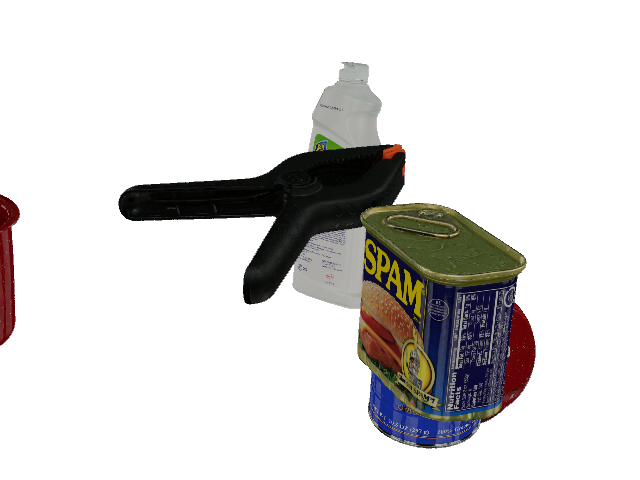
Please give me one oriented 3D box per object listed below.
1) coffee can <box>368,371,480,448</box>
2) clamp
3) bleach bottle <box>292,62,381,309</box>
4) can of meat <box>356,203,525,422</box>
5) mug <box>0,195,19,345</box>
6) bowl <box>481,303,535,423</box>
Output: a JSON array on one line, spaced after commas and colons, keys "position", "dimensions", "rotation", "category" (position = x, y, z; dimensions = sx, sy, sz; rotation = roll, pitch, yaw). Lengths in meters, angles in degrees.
[{"position": [0.096, 0.094, 0.930], "dimensions": [0.103, 0.140, 0.103], "rotation": [2, 28, -1], "category": "coffee can"}, {"position": [-0.027, -0.030, 0.760], "dimensions": [0.165, 0.036, 0.209], "rotation": [26, 39, 37], "category": "clamp"}, {"position": [0.030, -0.061, 1.134], "dimensions": [0.103, 0.251, 0.067], "rotation": [16, 16, 36], "category": "bleach bottle"}, {"position": [0.059, 0.036, 0.563], "dimensions": [0.057, 0.084, 0.102], "rotation": [-6, 23, -22], "category": "can of meat"}, {"position": [-0.235, 0.025, 0.637], "dimensions": [0.093, 0.081, 0.117], "rotation": [20, 28, 33], "category": "mug"}, {"position": [0.179, 0.117, 1.140], "dimensions": [0.161, 0.162, 0.055], "rotation": [0, -5, -36], "category": "bowl"}]
